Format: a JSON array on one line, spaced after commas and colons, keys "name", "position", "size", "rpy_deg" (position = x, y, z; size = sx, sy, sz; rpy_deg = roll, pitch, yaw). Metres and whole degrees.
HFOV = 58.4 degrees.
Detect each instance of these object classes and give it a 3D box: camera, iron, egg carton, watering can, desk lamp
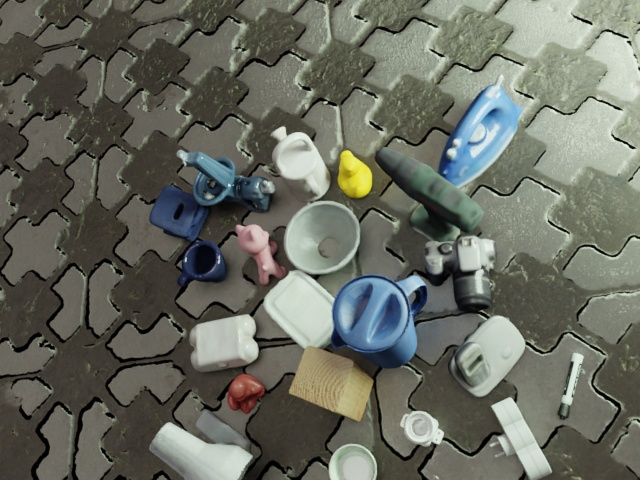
[{"name": "camera", "position": [0.276, 0.066, 1.116], "size": [0.143, 0.101, 0.137], "rpy_deg": [-6, 67, 13]}, {"name": "iron", "position": [0.317, -0.219, 1.198], "size": [0.118, 0.142, 0.258], "rpy_deg": [32, 80, 24]}, {"name": "egg carton", "position": [-0.202, 0.219, 1.204], "size": [0.150, 0.069, 0.107], "rpy_deg": [-14, 66, 10]}, {"name": "watering can", "position": [-0.053, -0.173, 1.253], "size": [0.172, 0.194, 0.101], "rpy_deg": [33, 80, 25]}, {"name": "desk lamp", "position": [-0.206, 0.404, 1.050], "size": [0.202, 0.214, 0.118], "rpy_deg": [27, 78, 24]}]

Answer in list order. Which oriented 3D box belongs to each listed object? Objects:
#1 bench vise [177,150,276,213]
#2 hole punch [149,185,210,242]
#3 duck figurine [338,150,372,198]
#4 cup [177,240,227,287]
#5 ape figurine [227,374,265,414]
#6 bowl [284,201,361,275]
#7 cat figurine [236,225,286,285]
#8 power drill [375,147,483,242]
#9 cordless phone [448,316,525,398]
[{"name": "bench vise", "position": [-0.208, -0.146, 1.270], "size": [0.207, 0.220, 0.121], "rpy_deg": [-11, 66, 11]}, {"name": "hole punch", "position": [-0.328, -0.063, 1.342], "size": [0.100, 0.091, 0.109], "rpy_deg": [16, 74, 21]}, {"name": "duck figurine", "position": [0.071, -0.150, 1.269], "size": [0.077, 0.086, 0.104], "rpy_deg": [-20, 65, 7]}, {"name": "cup", "position": [-0.254, 0.068, 1.266], "size": [0.118, 0.095, 0.091], "rpy_deg": [-46, 64, -6]}, {"name": "ape figurine", "position": [-0.155, 0.303, 1.144], "size": [0.077, 0.092, 0.076], "rpy_deg": [-15, 65, 9]}, {"name": "bowl", "position": [0.011, 0.004, 1.230], "size": [0.167, 0.075, 0.167], "rpy_deg": [-5, 67, 13]}, {"name": "cat figurine", "position": [-0.133, 0.022, 1.239], "size": [0.067, 0.118, 0.127], "rpy_deg": [-26, 64, 4]}, {"name": "power drill", "position": [0.214, -0.076, 1.132], "size": [0.229, 0.209, 0.076], "rpy_deg": [34, 81, 25]}, {"name": "cordless phone", "position": [0.293, 0.195, 1.012], "size": [0.094, 0.185, 0.148], "rpy_deg": [38, 82, 25]}]
